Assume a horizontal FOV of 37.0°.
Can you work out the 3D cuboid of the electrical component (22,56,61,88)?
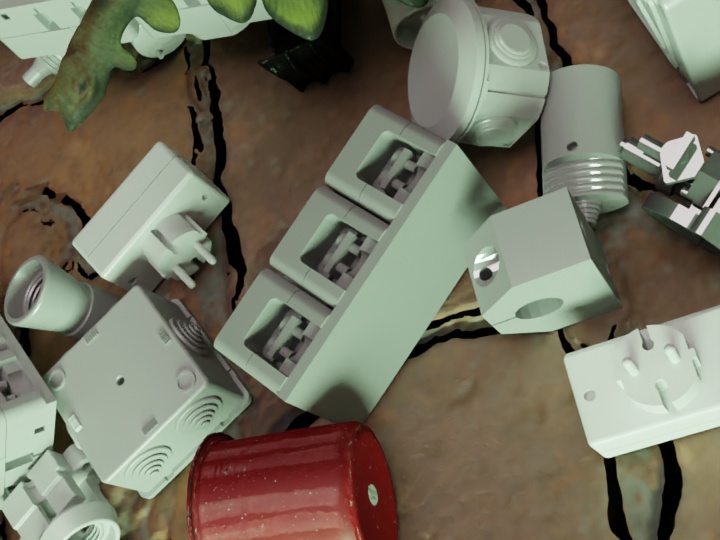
[{"bbox_3d":[-0.211,-0.152,0.750,0.061,0.035,0.035,-43,61,8],"label":"electrical component"}]

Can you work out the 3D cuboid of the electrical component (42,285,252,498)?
[{"bbox_3d":[-0.126,0.069,0.625,0.100,0.048,0.099,-44,60,5],"label":"electrical component"}]

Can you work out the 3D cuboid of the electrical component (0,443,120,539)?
[{"bbox_3d":[-0.170,0.142,0.622,0.066,0.048,0.055,-50,53,1],"label":"electrical component"}]

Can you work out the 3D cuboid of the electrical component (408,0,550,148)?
[{"bbox_3d":[0.062,-0.105,0.582,0.080,0.051,0.080,-177,90,-67],"label":"electrical component"}]

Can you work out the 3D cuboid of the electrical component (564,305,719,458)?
[{"bbox_3d":[0.139,0.048,0.497,0.083,0.076,0.047,-20,65,17],"label":"electrical component"}]

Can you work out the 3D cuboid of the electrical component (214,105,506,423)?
[{"bbox_3d":[0.000,0.000,0.569,0.062,0.089,0.150,32,87,30],"label":"electrical component"}]

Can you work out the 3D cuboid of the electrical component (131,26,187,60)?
[{"bbox_3d":[-0.148,-0.178,0.727,0.040,0.040,0.078,-41,60,6],"label":"electrical component"}]

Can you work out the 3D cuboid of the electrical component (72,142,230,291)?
[{"bbox_3d":[-0.116,-0.019,0.652,0.083,0.047,0.076,-49,60,2],"label":"electrical component"}]

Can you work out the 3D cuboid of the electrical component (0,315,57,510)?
[{"bbox_3d":[-0.248,0.066,0.649,0.150,0.062,0.089,47,138,30],"label":"electrical component"}]

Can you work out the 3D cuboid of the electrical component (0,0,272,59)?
[{"bbox_3d":[-0.140,-0.199,0.673,0.186,0.060,0.105,-4,67,18],"label":"electrical component"}]

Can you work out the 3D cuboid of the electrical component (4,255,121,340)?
[{"bbox_3d":[-0.176,0.023,0.654,0.044,0.065,0.044,-22,56,35],"label":"electrical component"}]

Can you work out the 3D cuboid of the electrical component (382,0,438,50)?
[{"bbox_3d":[0.051,-0.180,0.636,0.079,0.043,0.077,-17,66,17],"label":"electrical component"}]

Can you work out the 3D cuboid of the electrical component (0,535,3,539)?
[{"bbox_3d":[-0.249,0.177,0.646,0.062,0.048,0.048,-16,66,28],"label":"electrical component"}]

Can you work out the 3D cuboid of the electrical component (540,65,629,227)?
[{"bbox_3d":[0.117,-0.061,0.564,0.043,0.043,0.081,-7,70,22],"label":"electrical component"}]

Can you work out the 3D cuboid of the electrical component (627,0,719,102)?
[{"bbox_3d":[0.160,-0.157,0.541,0.056,0.109,0.108,-32,62,14],"label":"electrical component"}]
